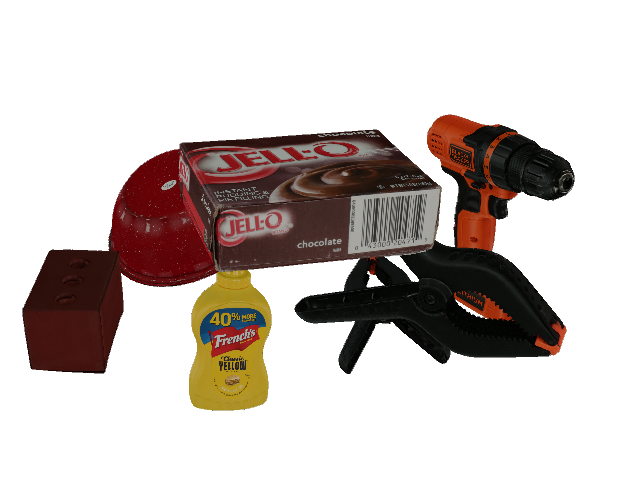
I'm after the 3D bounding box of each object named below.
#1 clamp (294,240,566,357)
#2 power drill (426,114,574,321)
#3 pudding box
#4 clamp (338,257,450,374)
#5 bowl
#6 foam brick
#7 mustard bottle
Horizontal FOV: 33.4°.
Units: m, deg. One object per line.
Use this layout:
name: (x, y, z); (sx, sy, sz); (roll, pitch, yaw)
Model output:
clamp: (0.084, 0.026, 0.800); (0.210, 0.165, 0.036); (18, 39, 14)
power drill: (0.172, -0.017, 1.018); (0.057, 0.188, 0.185); (-16, 27, -25)
pudding box: (-0.008, -0.023, 0.534); (0.113, 0.039, 0.090); (-4, 26, -17)
clamp: (0.080, 0.079, 1.188); (0.120, 0.171, 0.039); (5, -43, -4)
bowl: (-0.131, -0.035, 0.992); (0.162, 0.162, 0.055); (0, -41, 21)
foam brick: (-0.170, 0.048, 0.742); (0.053, 0.051, 0.078); (2, 31, -1)
mustard bottle: (-0.107, 0.109, 1.285); (0.096, 0.192, 0.058); (0, 20, -12)
